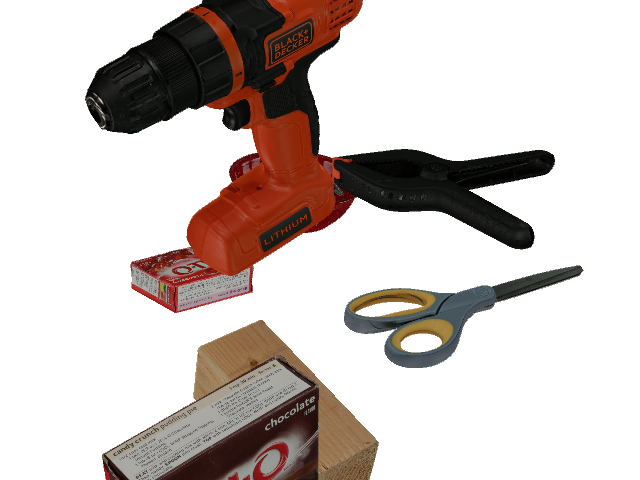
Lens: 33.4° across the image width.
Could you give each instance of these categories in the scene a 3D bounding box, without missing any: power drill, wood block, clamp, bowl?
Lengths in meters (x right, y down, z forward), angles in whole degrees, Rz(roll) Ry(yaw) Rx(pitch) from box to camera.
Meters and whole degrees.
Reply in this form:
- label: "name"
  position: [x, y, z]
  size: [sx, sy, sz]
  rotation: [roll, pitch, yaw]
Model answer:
- label: "power drill"
  position: [-0.051, -0.066, 0.652]
  size: [0.184, 0.188, 0.057]
  rotation: [-32, 56, -26]
- label: "wood block"
  position: [-0.042, 0.193, 1.155]
  size: [0.090, 0.090, 0.206]
  rotation: [-22, 49, -32]
- label: "clamp"
  position: [0.116, -0.056, 1.003]
  size: [0.210, 0.036, 0.164]
  rotation: [12, 32, 21]
- label: "bowl"
  position: [-0.031, -0.053, 1.269]
  size: [0.162, 0.055, 0.162]
  rotation: [6, 26, -3]

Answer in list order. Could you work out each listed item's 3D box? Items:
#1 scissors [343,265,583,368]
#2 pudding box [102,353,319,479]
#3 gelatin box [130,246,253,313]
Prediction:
- label: "scissors"
  position: [0.119, 0.055, 0.793]
  size: [0.201, 0.016, 0.096]
  rotation: [-6, 32, -10]
- label: "pudding box"
  position: [-0.052, 0.122, 0.547]
  size: [0.113, 0.090, 0.039]
  rotation: [-29, 46, -33]
- label: "gelatin box"
  position: [-0.117, 0.033, 0.976]
  size: [0.089, 0.030, 0.073]
  rotation: [-15, 26, -38]
